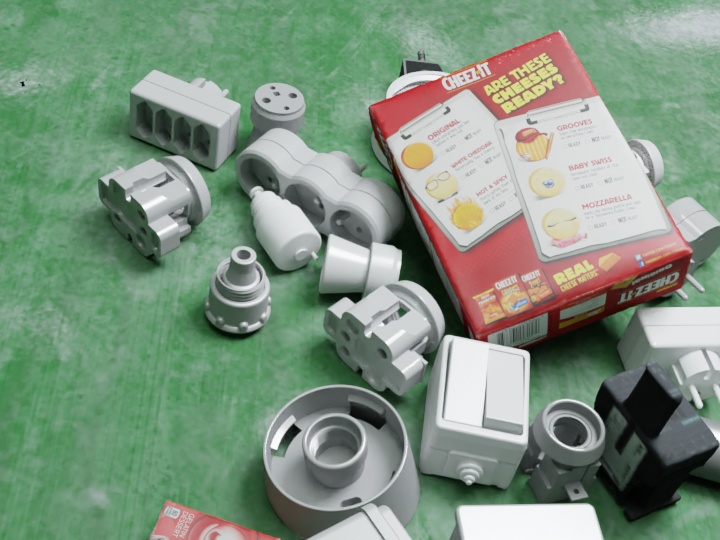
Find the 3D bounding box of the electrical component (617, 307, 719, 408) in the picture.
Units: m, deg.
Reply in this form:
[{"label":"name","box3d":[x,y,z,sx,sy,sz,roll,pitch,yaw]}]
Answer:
[{"label":"electrical component","box3d":[0.244,0.070,0.785,0.083,0.047,0.075,0,47,-12]}]

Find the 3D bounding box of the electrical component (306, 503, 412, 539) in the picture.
[{"label":"electrical component","box3d":[0.011,0.199,0.566,0.056,0.108,0.108,-22,55,-26]}]

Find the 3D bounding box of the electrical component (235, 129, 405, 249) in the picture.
[{"label":"electrical component","box3d":[-0.023,-0.070,0.857,0.138,0.052,0.073,30,48,17]}]

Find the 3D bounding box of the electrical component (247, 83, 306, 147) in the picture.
[{"label":"electrical component","box3d":[-0.070,-0.121,0.894,0.045,0.055,0.045,6,46,-7]}]

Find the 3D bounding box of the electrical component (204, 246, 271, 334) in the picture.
[{"label":"electrical component","box3d":[-0.085,0.011,0.759,0.048,0.062,0.048,6,46,-6]}]

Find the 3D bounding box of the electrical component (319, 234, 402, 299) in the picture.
[{"label":"electrical component","box3d":[0.000,0.000,0.800,0.055,0.045,0.045,10,45,-3]}]

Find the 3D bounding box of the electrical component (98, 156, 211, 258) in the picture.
[{"label":"electrical component","box3d":[-0.150,-0.051,0.808,0.057,0.058,0.078,-32,60,-32]}]

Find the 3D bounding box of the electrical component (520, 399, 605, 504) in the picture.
[{"label":"electrical component","box3d":[0.133,0.118,0.708,0.048,0.055,0.066,-8,49,-19]}]

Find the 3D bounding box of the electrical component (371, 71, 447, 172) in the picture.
[{"label":"electrical component","box3d":[0.068,-0.128,0.927,0.108,0.060,0.108,6,45,-7]}]

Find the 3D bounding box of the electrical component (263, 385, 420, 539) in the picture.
[{"label":"electrical component","box3d":[-0.012,0.124,0.681,0.099,0.064,0.099,-3,50,3]}]

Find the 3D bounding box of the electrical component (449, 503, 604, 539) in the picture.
[{"label":"electrical component","box3d":[0.101,0.189,0.636,0.100,0.048,0.099,2,46,-11]}]

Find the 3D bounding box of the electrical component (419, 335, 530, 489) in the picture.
[{"label":"electrical component","box3d":[0.077,0.096,0.712,0.062,0.061,0.096,12,45,-1]}]

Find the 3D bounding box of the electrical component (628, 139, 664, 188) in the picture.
[{"label":"electrical component","box3d":[0.229,-0.086,0.934,0.055,0.048,0.066,-17,52,-17]}]

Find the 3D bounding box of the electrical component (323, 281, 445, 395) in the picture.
[{"label":"electrical component","box3d":[0.022,0.043,0.755,0.078,0.058,0.057,40,54,24]}]

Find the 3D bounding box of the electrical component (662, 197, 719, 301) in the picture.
[{"label":"electrical component","box3d":[0.240,-0.004,0.852,0.138,0.052,0.073,-20,54,-28]}]

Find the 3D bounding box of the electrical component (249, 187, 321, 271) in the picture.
[{"label":"electrical component","box3d":[-0.062,-0.035,0.823,0.040,0.040,0.078,-18,53,-27]}]

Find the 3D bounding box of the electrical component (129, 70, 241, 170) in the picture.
[{"label":"electrical component","box3d":[-0.137,-0.135,0.899,0.083,0.047,0.075,23,45,10]}]
